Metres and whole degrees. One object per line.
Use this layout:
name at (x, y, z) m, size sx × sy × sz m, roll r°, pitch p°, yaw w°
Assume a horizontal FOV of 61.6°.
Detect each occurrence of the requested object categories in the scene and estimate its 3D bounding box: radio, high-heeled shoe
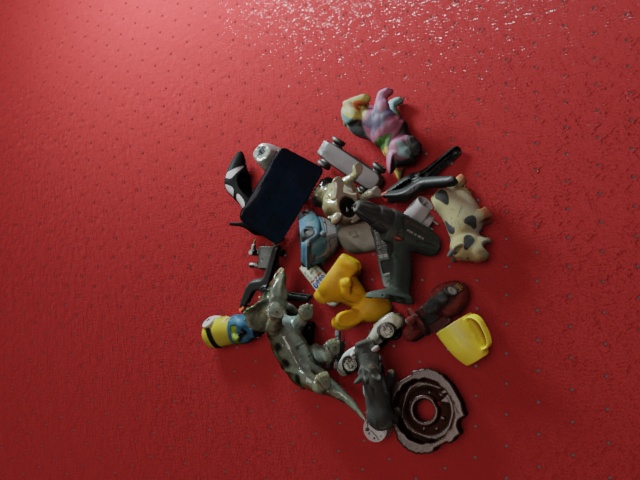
radio at (-0.103, -0.117, 1.387) m, size 0.131 × 0.073 × 0.229 m, roll 30°, pitch 93°, yaw -9°
high-heeled shoe at (-0.182, -0.133, 1.481) m, size 0.145 × 0.086 × 0.248 m, roll -2°, pitch 79°, yaw 20°

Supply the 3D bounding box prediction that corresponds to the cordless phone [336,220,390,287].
cordless phone at (0.125, 0.030, 1.291) m, size 0.147 × 0.088 × 0.184 m, roll -13°, pitch 82°, yaw 23°

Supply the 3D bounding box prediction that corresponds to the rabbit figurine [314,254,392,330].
rabbit figurine at (0.083, 0.135, 1.259) m, size 0.173 × 0.122 × 0.162 m, roll 33°, pitch 72°, yaw 4°

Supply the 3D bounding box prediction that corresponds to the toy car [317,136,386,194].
toy car at (0.079, -0.188, 1.376) m, size 0.202 × 0.053 × 0.089 m, roll 37°, pitch 106°, yaw 25°

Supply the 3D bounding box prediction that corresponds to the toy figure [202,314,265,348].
toy figure at (-0.231, 0.240, 1.413) m, size 0.180 × 0.082 × 0.089 m, roll -5°, pitch 74°, yaw 23°

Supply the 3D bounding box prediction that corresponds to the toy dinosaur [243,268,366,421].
toy dinosaur at (-0.051, 0.259, 1.254) m, size 0.131 × 0.192 × 0.405 m, roll -22°, pitch 75°, yaw -28°

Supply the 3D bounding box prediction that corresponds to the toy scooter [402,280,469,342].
toy scooter at (0.243, 0.154, 1.169) m, size 0.184 × 0.135 × 0.075 m, roll -44°, pitch 62°, yaw 9°

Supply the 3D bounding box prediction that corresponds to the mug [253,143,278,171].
mug at (-0.128, -0.209, 1.452) m, size 0.081 × 0.107 × 0.110 m, roll -41°, pitch 62°, yaw 14°

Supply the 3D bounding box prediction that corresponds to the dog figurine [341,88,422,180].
dog figurine at (0.151, -0.252, 1.328) m, size 0.192 × 0.108 × 0.219 m, roll -11°, pitch 76°, yaw 23°

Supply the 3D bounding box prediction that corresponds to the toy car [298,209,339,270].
toy car at (-0.003, -0.004, 1.346) m, size 0.103 × 0.109 × 0.162 m, roll -1°, pitch 39°, yaw -4°

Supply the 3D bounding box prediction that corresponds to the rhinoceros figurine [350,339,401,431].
rhinoceros figurine at (0.113, 0.309, 1.152) m, size 0.073 × 0.112 × 0.190 m, roll -16°, pitch 76°, yaw 26°

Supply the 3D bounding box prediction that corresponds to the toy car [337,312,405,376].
toy car at (0.117, 0.243, 1.244) m, size 0.201 × 0.073 × 0.056 m, roll -44°, pitch 67°, yaw 10°

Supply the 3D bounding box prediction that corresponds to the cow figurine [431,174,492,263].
cow figurine at (0.318, -0.035, 1.206) m, size 0.127 × 0.085 × 0.195 m, roll -31°, pitch 69°, yaw 10°

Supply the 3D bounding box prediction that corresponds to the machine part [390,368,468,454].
machine part at (0.230, 0.369, 1.169) m, size 0.180 × 0.056 × 0.179 m, roll -7°, pitch 73°, yaw 26°

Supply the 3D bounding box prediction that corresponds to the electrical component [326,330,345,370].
electrical component at (0.033, 0.265, 1.296) m, size 0.063 × 0.021 × 0.094 m, roll -18°, pitch 66°, yaw 54°

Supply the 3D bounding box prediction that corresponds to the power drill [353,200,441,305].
power drill at (0.156, 0.035, 1.197) m, size 0.086 × 0.232 × 0.207 m, roll -19°, pitch 59°, yaw 60°

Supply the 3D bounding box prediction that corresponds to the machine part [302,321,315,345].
machine part at (-0.046, 0.262, 1.342) m, size 0.084 × 0.039 × 0.138 m, roll 11°, pitch 85°, yaw 36°

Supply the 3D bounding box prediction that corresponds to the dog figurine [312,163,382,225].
dog figurine at (0.029, -0.087, 1.297) m, size 0.191 × 0.172 × 0.121 m, roll -16°, pitch 108°, yaw 52°

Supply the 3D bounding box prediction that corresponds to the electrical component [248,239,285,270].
electrical component at (-0.146, 0.040, 1.437) m, size 0.102 × 0.045 × 0.078 m, roll 6°, pitch 79°, yaw 27°
